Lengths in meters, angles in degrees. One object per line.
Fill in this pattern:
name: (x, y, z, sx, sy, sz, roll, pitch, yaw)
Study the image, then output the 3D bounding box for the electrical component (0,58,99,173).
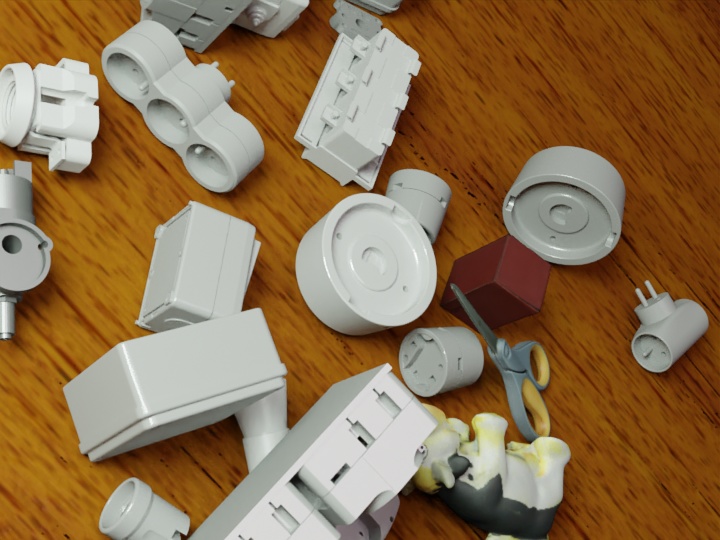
electrical component: (-0.218, -0.110, 0.741, 0.057, 0.058, 0.078, 7, 68, -37)

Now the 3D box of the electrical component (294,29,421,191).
electrical component: (0.003, -0.140, 0.908, 0.079, 0.063, 0.121, 34, 56, -21)

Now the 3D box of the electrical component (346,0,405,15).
electrical component: (-0.003, -0.287, 0.964, 0.113, 0.057, 0.078, 16, 64, -30)

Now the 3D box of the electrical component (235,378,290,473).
electrical component: (-0.068, 0.114, 0.772, 0.044, 0.044, 0.065, -7, 82, -38)

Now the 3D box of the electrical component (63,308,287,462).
electrical component: (-0.122, 0.075, 0.705, 0.109, 0.109, 0.056, -14, 78, -38)

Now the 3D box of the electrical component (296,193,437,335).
electrical component: (0.000, 0.000, 0.853, 0.108, 0.060, 0.108, 14, 65, -31)

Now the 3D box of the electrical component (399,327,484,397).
electrical component: (0.068, 0.073, 0.878, 0.047, 0.055, 0.055, -4, 75, -41)

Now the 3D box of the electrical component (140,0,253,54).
electrical component: (-0.129, -0.263, 0.843, 0.062, 0.089, 0.150, 14, 65, -31)

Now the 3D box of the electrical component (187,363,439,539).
electrical component: (-0.040, 0.153, 0.694, 0.060, 0.105, 0.186, 47, 66, -5)

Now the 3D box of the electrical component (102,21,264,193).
electrical component: (-0.124, -0.132, 0.820, 0.138, 0.052, 0.073, 49, 51, -11)

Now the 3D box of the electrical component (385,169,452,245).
electrical component: (0.045, -0.050, 0.910, 0.055, 0.055, 0.047, 30, 61, -23)

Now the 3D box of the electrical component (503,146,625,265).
electrical component: (0.191, -0.064, 0.989, 0.108, 0.108, 0.060, 41, 48, -16)

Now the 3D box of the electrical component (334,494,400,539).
electrical component: (-0.021, 0.174, 0.781, 0.079, 0.043, 0.077, 49, 52, -9)

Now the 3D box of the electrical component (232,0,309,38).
electrical component: (-0.075, -0.239, 0.891, 0.061, 0.062, 0.096, 16, 64, -30)

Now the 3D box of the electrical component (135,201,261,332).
electrical component: (-0.113, -0.001, 0.771, 0.061, 0.062, 0.096, 22, 61, -28)

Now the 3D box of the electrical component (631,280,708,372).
electrical component: (0.296, 0.049, 1.058, 0.077, 0.044, 0.079, -32, 92, -39)

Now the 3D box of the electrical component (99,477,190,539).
electrical component: (-0.140, 0.164, 0.702, 0.046, 0.040, 0.040, 39, 54, -24)
